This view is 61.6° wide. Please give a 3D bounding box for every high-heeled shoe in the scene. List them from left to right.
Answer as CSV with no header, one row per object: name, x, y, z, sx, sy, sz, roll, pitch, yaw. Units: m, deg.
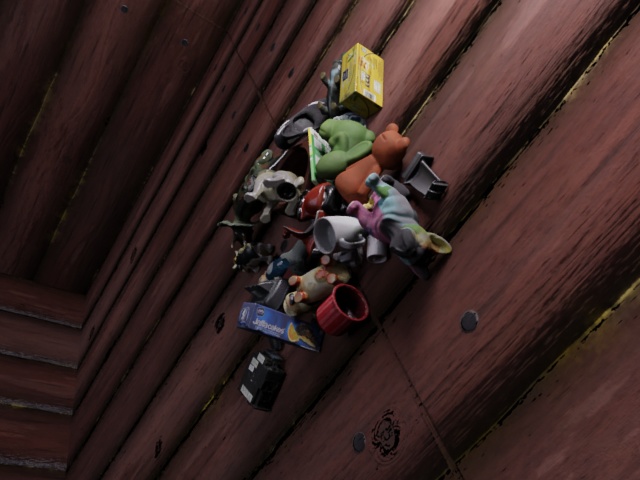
high-heeled shoe,-0.034,-0.344,1.513,0.249,0.086,0.145,-48,-3,-7

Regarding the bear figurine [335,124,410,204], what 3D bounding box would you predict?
bear figurine,0.133,-0.157,1.225,0.196,0.131,0.120,-41,39,8

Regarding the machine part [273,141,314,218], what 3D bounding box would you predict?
machine part,-0.050,-0.166,1.515,0.201,0.087,0.201,-5,68,57

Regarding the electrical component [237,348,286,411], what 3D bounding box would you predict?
electrical component,-0.145,0.347,1.361,0.115,0.058,0.134,26,93,57

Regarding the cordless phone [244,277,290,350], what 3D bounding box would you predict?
cordless phone,-0.119,0.192,1.361,0.147,0.089,0.184,-19,82,62

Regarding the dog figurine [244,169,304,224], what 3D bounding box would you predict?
dog figurine,-0.110,-0.154,1.440,0.172,0.121,0.191,-15,32,14

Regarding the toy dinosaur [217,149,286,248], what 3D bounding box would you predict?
toy dinosaur,-0.193,-0.148,1.637,0.404,0.131,0.192,-60,11,27

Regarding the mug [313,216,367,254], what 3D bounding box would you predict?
mug,0.058,-0.013,1.178,0.110,0.107,0.080,24,118,48

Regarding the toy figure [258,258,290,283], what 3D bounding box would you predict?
toy figure,-0.132,0.101,1.502,0.154,0.058,0.064,-44,-1,36

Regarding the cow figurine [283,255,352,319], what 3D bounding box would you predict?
cow figurine,-0.009,0.116,1.241,0.195,0.127,0.085,-36,57,26

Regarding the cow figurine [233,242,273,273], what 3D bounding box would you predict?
cow figurine,-0.220,0.055,1.626,0.167,0.098,0.068,-28,55,46

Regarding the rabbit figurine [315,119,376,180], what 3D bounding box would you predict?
rabbit figurine,0.061,-0.203,1.324,0.159,0.121,0.170,11,50,25

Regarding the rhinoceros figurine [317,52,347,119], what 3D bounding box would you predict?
rhinoceros figurine,0.059,-0.431,1.503,0.073,0.112,0.190,16,96,43

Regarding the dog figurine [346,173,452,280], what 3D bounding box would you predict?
dog figurine,0.168,-0.025,1.081,0.219,0.191,0.108,47,112,20

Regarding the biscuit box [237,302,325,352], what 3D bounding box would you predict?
biscuit box,-0.087,0.199,1.223,0.063,0.202,0.059,-5,65,55

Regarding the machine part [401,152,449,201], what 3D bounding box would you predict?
machine part,0.218,-0.131,1.124,0.084,0.039,0.139,-50,33,19

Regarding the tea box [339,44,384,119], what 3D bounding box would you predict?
tea box,0.111,-0.418,1.415,0.068,0.098,0.169,-29,46,46

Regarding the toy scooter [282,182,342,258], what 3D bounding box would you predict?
toy scooter,-0.025,-0.049,1.270,0.135,0.075,0.184,3,77,34

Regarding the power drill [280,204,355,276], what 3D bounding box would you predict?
power drill,-0.003,-0.004,1.334,0.232,0.086,0.207,42,107,51
